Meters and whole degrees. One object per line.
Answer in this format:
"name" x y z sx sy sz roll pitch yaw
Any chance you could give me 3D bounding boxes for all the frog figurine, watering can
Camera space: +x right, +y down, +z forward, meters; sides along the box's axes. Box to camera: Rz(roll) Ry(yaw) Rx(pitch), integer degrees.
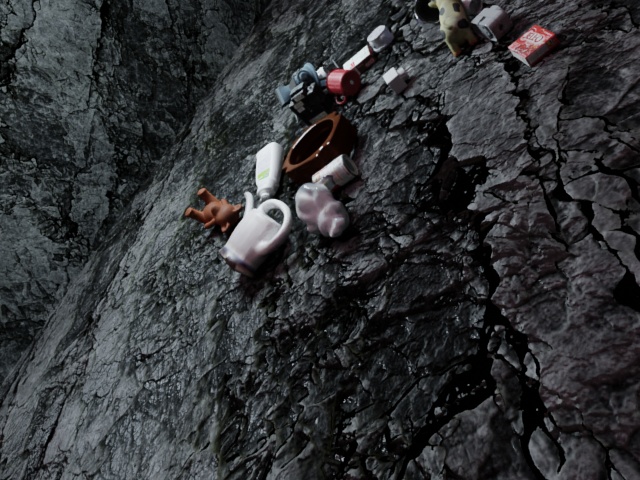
"frog figurine" 0.004 -0.061 1.209 0.134 0.122 0.163 112 159 -43
"watering can" -0.188 -0.023 1.421 0.225 0.102 0.351 -53 31 -6
